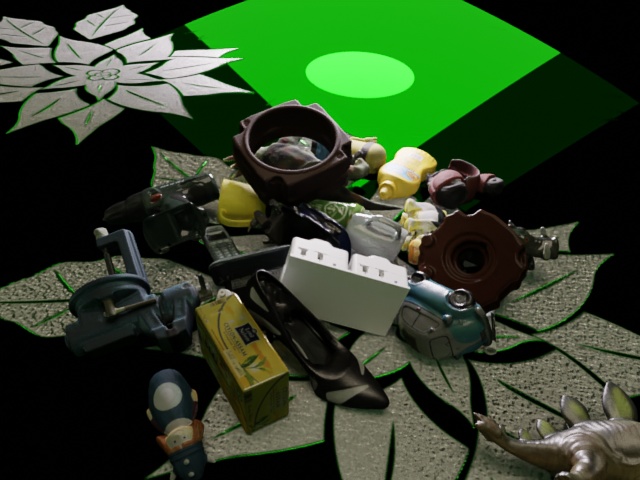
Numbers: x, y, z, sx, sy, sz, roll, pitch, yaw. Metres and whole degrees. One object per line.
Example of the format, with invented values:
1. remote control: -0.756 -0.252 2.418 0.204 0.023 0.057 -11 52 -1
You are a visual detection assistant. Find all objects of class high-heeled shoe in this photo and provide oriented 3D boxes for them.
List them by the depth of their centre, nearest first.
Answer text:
1. high-heeled shoe: -0.004 0.136 0.761 0.249 0.145 0.086 22 42 26

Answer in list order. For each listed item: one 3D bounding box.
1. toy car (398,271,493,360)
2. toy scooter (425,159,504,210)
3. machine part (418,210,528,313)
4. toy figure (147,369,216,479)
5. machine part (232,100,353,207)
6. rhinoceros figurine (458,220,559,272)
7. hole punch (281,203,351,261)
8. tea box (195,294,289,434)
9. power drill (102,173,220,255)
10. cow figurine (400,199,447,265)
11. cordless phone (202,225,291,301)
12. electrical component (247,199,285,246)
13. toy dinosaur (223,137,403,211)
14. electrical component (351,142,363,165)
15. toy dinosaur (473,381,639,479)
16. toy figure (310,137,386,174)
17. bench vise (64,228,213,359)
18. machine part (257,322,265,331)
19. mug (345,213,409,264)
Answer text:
1. toy car: 0.175 0.125 0.827 0.103 0.109 0.162 -41 44 -21
2. toy scooter: 0.302 -0.131 1.190 0.184 0.075 0.135 -13 40 -24
3. machine part: 0.253 0.035 0.899 0.179 0.056 0.179 -7 68 17
4. toy figure: -0.184 0.238 0.691 0.064 0.057 0.155 -42 46 6
5. machine part: -0.054 -0.171 1.047 0.201 0.087 0.201 -26 59 -20
6. rhinoceros figurine: 0.328 0.014 0.971 0.190 0.111 0.073 5 34 15
7. hole punch: -0.002 -0.003 0.972 0.092 0.115 0.142 -23 47 -41
8. tea box: -0.110 0.168 0.751 0.068 0.098 0.170 -20 44 -26
9. power drill: -0.294 -0.047 1.006 0.232 0.085 0.207 -21 22 -11
10. cow figurine: 0.207 -0.008 1.031 0.098 0.068 0.167 9 38 -2
11. cordless phone: -0.136 0.019 0.962 0.147 0.088 0.184 -14 34 -20
12. electrical component: -0.086 -0.027 1.004 0.045 0.102 0.078 29 85 39
13. toy dinosaur: -0.036 -0.138 1.141 0.405 0.131 0.192 33 53 29
14. electrical component: 0.051 -0.181 1.206 0.063 0.094 0.021 46 35 -4
15. toy dinosaur: 0.418 0.276 0.644 0.472 0.105 0.198 16 36 9
16. toy figure: 0.065 -0.196 1.253 0.180 0.082 0.089 12 37 8
17. bench vise: -0.291 0.069 0.834 0.224 0.128 0.241 -26 61 -5
18. machine part: -0.062 0.114 0.875 0.139 0.039 0.084 -16 50 -26
19. mug: 0.098 -0.007 0.970 0.107 0.109 0.081 25 64 7
